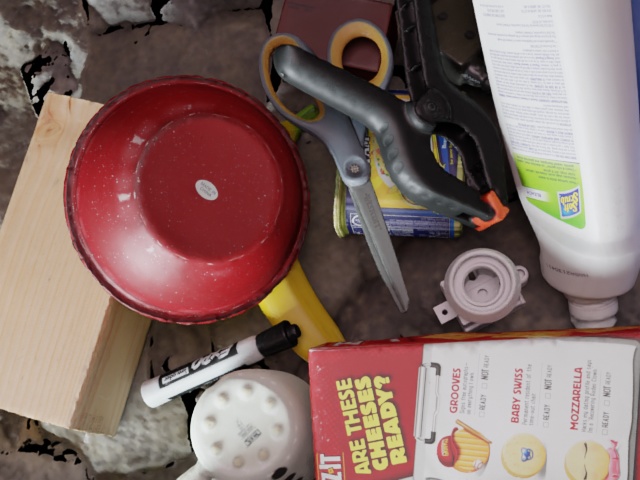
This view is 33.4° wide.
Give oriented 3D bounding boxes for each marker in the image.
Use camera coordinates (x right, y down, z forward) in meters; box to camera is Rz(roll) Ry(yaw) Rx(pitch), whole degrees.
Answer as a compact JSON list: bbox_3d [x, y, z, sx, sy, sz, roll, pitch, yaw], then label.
[{"bbox_3d":[-0.066,0.082,0.708,0.121,0.020,0.020,-25,74,20],"label":"marker"}]

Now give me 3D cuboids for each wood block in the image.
[{"bbox_3d":[-0.160,0.019,0.719,0.091,0.090,0.206,13,79,12],"label":"wood block"}]

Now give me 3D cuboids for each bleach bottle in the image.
[{"bbox_3d":[0.149,-0.064,0.655,0.068,0.103,0.251,-20,111,-24],"label":"bleach bottle"}]

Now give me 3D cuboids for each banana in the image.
[{"bbox_3d":[-0.023,0.000,0.728,0.069,0.037,0.198,-9,76,7],"label":"banana"}]

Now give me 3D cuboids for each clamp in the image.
[{"bbox_3d":[0.065,-0.087,0.667,0.171,0.039,0.120,47,72,-7],"label":"clamp"}]

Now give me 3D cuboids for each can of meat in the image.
[{"bbox_3d":[0.056,-0.052,0.717,0.084,0.057,0.102,3,77,8],"label":"can of meat"}]

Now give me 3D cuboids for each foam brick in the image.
[{"bbox_3d":[0.012,-0.137,0.747,0.078,0.051,0.053,12,78,12],"label":"foam brick"}]

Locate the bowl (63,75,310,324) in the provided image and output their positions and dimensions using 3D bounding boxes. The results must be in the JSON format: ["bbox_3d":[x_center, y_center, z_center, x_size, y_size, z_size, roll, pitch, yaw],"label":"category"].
[{"bbox_3d":[-0.074,-0.029,0.661,0.162,0.055,0.162,2,85,-19],"label":"bowl"}]

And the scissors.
[{"bbox_3d":[0.035,-0.060,0.683,0.096,0.016,0.202,-34,76,-3],"label":"scissors"}]

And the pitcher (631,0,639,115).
[{"bbox_3d":[0.254,-0.048,0.656,0.145,0.149,0.243,-17,78,-11],"label":"pitcher"}]

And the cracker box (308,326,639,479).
[{"bbox_3d":[0.107,0.138,0.647,0.214,0.072,0.164,-4,87,9],"label":"cracker box"}]
